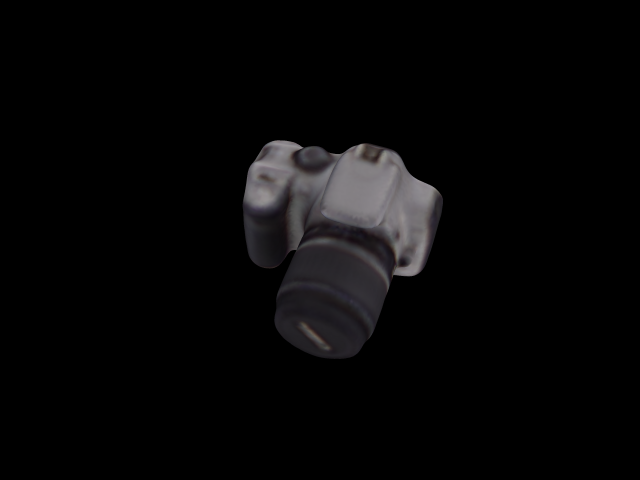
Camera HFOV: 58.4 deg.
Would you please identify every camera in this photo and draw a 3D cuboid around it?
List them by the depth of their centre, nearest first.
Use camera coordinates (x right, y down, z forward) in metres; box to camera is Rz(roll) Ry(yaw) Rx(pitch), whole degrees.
[{"bbox_3d":[0.004,0.001,0.400,0.143,0.101,0.137,15,54,12],"label":"camera"}]
